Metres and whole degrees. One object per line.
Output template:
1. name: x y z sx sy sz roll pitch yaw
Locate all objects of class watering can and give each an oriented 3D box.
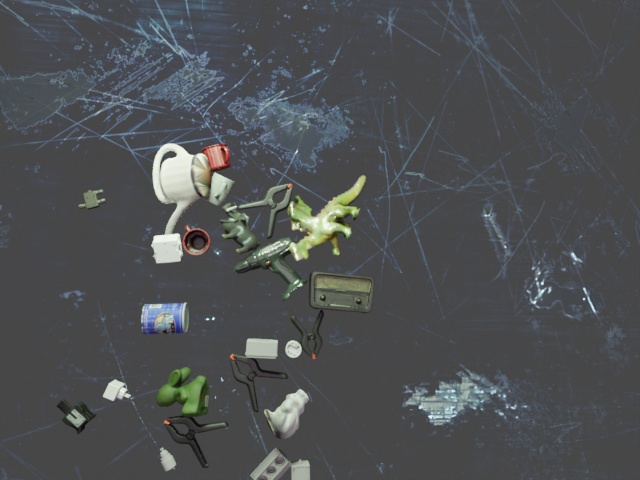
1. watering can: -0.482 -0.170 1.806 0.224 0.104 0.348 -7 90 21

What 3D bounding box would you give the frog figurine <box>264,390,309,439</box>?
1. frog figurine: -0.100 0.598 1.763 0.160 0.124 0.135 -24 121 -16

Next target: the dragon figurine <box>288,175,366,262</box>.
1. dragon figurine: 0.006 -0.093 1.856 0.243 0.120 0.418 20 65 -2
